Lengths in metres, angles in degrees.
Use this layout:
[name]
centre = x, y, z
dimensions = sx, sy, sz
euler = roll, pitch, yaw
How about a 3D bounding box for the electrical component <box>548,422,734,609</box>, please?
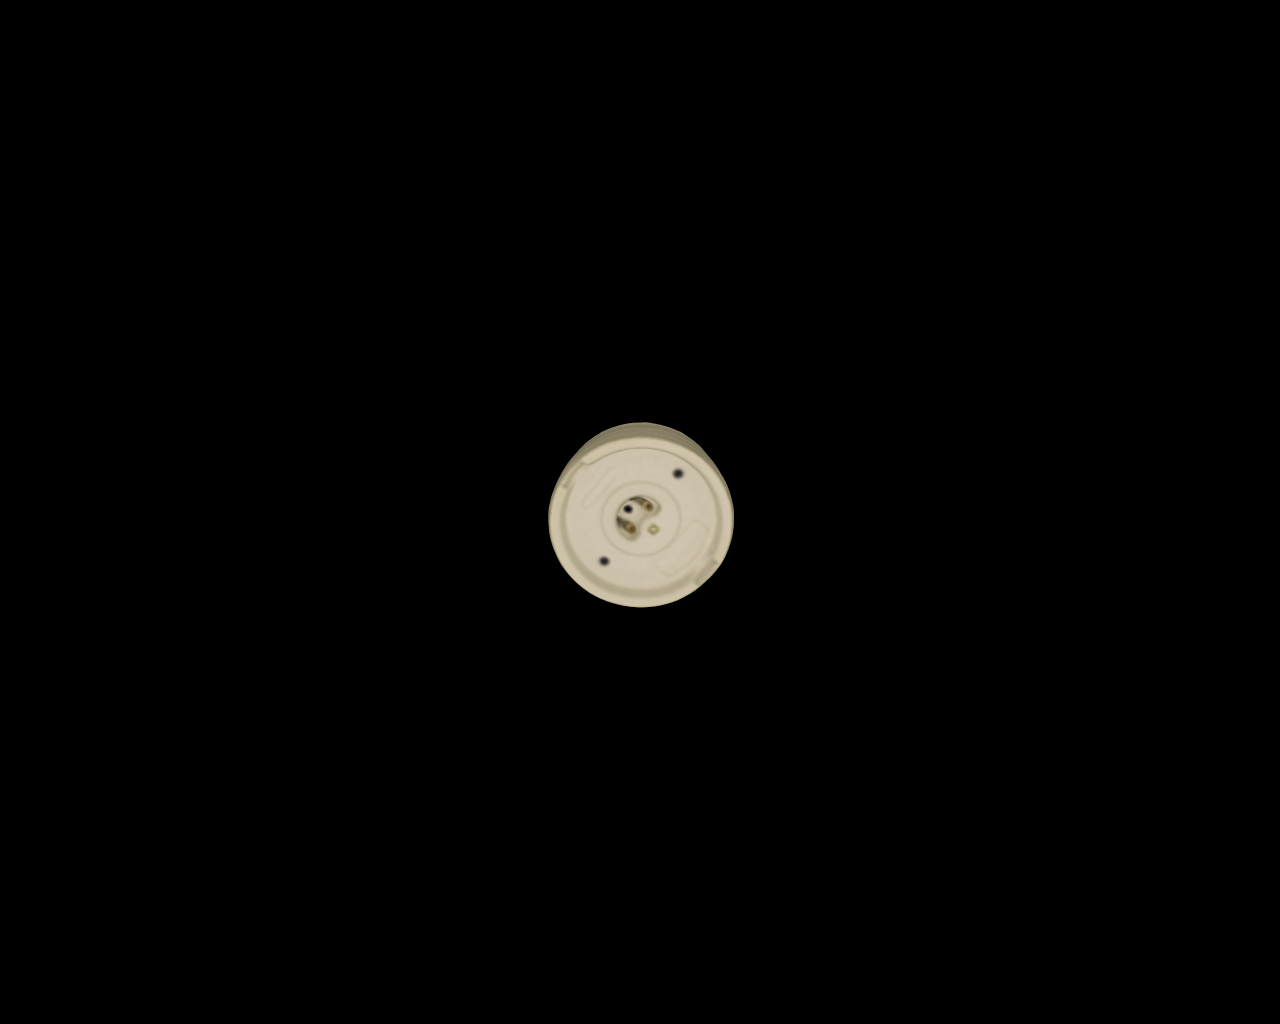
[electrical component]
centre = 0.001, -0.003, 0.650
dimensions = 0.108, 0.108, 0.060
euler = 0, 20, 0
